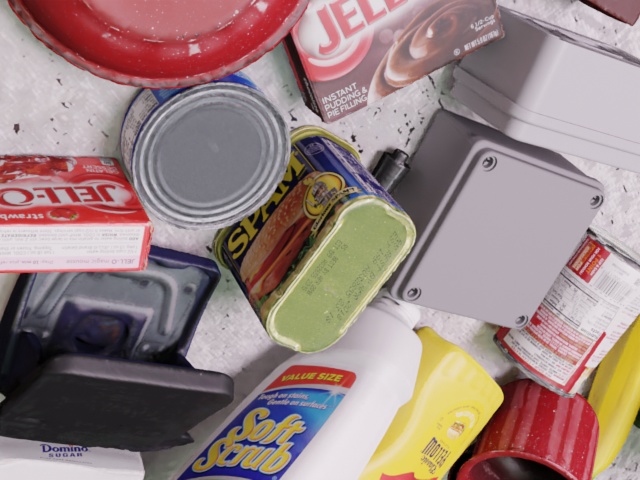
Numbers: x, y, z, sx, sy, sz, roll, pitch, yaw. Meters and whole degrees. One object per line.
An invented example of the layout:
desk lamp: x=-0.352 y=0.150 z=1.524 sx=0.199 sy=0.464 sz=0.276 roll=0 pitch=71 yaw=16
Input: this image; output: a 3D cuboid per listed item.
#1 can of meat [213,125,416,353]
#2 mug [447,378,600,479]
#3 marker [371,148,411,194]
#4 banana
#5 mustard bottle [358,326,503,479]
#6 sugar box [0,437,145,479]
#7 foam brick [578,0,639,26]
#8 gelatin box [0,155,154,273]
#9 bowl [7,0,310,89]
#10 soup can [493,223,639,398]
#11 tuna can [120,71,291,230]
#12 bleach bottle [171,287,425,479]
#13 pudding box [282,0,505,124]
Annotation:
can of meat: x=-0.004 y=0.001 z=0.592 sx=0.057 sy=0.084 sz=0.102 roll=27 pitch=107 yaw=-36
mug: x=0.141 y=0.156 z=0.756 sx=0.117 sy=0.081 sz=0.093 roll=-27 pitch=112 yaw=38
marker: x=0.016 y=-0.003 z=0.641 sx=0.020 sy=0.020 sz=0.121 roll=23 pitch=108 yaw=-35
banana: x=0.226 y=0.101 z=0.784 sx=0.037 sy=0.069 sz=0.198 roll=13 pitch=117 yaw=4
mustard bottle: x=0.038 y=0.154 z=0.701 sx=0.191 sy=0.058 sz=0.096 roll=-51 pitch=141 yaw=-7
sugar box: x=-0.170 y=0.203 z=0.640 sx=0.093 sy=0.048 sz=0.176 roll=9 pitch=107 yaw=-19
foam brick: x=0.162 y=-0.167 z=0.583 sx=0.052 sy=0.051 sz=0.078 roll=19 pitch=111 yaw=-34
gelatin box: x=-0.134 y=-0.014 z=0.525 sx=0.089 sy=0.073 sz=0.030 roll=-1 pitch=120 yaw=-25
bowl: x=-0.068 y=-0.137 z=0.465 sx=0.162 sy=0.055 sz=0.162 roll=-4 pitch=115 yaw=-10
soup can: x=0.173 y=0.046 z=0.718 sx=0.068 sy=0.069 sz=0.102 roll=23 pitch=108 yaw=-35
tuna can: x=-0.061 y=-0.050 z=0.563 sx=0.086 sy=0.034 sz=0.086 roll=-12 pitch=125 yaw=-18
bleach bottle: x=-0.021 y=0.124 z=0.636 sx=0.250 sy=0.103 sz=0.068 roll=-52 pitch=130 yaw=-23
pudding box: x=0.032 y=-0.126 z=0.555 sx=0.113 sy=0.039 sz=0.090 roll=-28 pitch=127 yaw=-8
